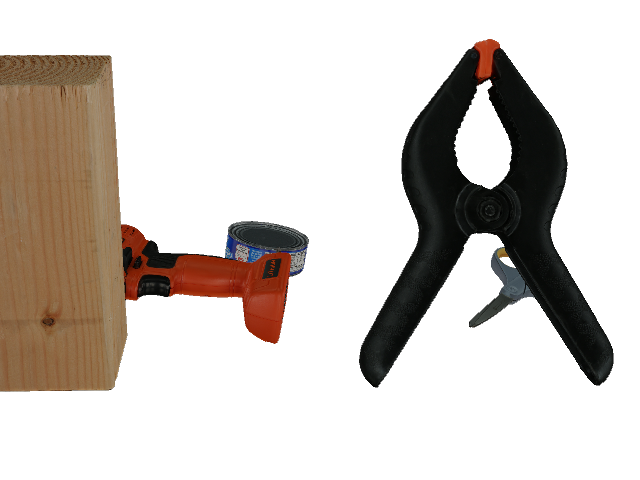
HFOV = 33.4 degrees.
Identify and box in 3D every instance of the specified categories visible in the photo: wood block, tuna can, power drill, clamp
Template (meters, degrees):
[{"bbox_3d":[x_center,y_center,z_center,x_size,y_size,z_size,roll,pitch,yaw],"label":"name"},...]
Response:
[{"bbox_3d":[-0.182,-0.012,0.705,0.091,0.206,0.090,0,21,-4],"label":"wood block"},{"bbox_3d":[-0.057,0.009,1.119,0.086,0.034,0.086,9,17,-3],"label":"tuna can"},{"bbox_3d":[-0.123,0.041,0.921,0.187,0.057,0.184,9,22,1],"label":"power drill"},{"bbox_3d":[0.069,-0.007,0.513,0.120,0.171,0.039,-9,-4,-7],"label":"clamp"}]

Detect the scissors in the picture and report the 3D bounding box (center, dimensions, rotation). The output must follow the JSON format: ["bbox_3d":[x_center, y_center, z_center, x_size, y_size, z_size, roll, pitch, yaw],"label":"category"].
[{"bbox_3d":[0.184,0.044,1.096,0.201,0.016,0.096,-11,37,-43],"label":"scissors"}]
